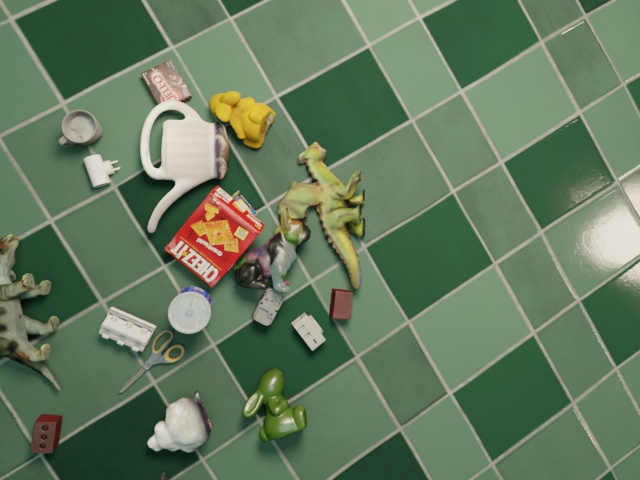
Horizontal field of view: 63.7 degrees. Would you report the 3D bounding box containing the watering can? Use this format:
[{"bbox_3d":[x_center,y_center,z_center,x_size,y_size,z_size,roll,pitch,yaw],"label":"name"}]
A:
[{"bbox_3d":[-0.352,-0.192,1.349,0.224,0.104,0.348,0,88,-12],"label":"watering can"}]

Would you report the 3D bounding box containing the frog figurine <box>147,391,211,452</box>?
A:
[{"bbox_3d":[-0.365,0.485,1.321,0.161,0.124,0.135,-23,113,-21],"label":"frog figurine"}]

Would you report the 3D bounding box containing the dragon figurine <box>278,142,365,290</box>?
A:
[{"bbox_3d":[0.004,-0.072,1.432,0.243,0.122,0.412,2,86,7],"label":"dragon figurine"}]
